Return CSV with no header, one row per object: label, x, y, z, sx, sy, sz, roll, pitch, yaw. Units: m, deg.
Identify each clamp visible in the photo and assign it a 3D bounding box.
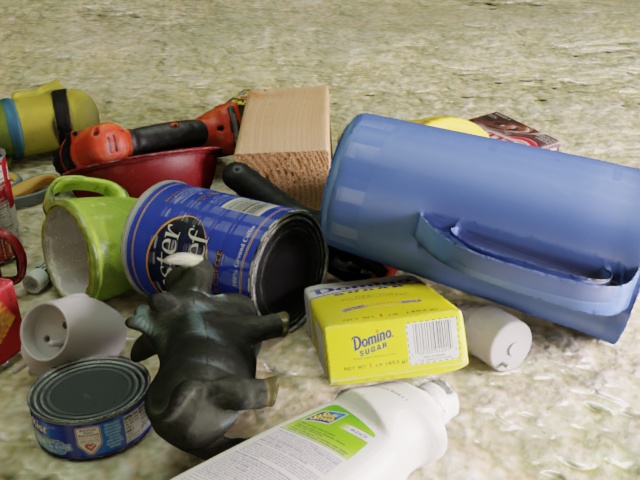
clamp,-0.006,0.001,0.929,0.172,0.120,0.039,30,72,21

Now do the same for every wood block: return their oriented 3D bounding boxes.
wood block,-0.033,-0.084,1.093,0.091,0.090,0.206,-3,24,2

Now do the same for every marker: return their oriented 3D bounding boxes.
marker,-0.236,0.015,0.998,0.020,0.020,0.121,5,27,20

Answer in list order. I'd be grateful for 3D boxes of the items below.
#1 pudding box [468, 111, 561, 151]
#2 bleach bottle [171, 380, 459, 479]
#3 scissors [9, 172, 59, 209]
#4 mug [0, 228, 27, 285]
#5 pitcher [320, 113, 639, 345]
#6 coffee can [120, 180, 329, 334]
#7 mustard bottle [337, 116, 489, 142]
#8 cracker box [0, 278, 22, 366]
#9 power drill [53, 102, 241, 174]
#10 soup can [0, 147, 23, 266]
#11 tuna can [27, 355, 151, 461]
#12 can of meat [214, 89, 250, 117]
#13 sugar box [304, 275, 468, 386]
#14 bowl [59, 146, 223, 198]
pudding box,0.187,-0.097,1.142,0.089,0.039,0.114,-16,28,-24
bleach bottle,-0.002,0.146,0.630,0.250,0.068,0.103,-23,31,-39
scissors,-0.366,-0.034,1.127,0.096,0.016,0.201,18,32,36
mug,-0.315,0.015,0.936,0.117,0.081,0.093,0,25,10
pitcher,0.125,-0.014,0.800,0.243,0.149,0.145,15,69,10
coffee can,-0.078,0.013,0.878,0.141,0.103,0.102,14,31,34
mustard bottle,0.080,-0.102,1.122,0.096,0.058,0.192,2,5,-35
cracker box,-0.355,0.090,0.796,0.164,0.072,0.213,9,29,28
power drill,-0.190,-0.104,1.171,0.187,0.057,0.185,-14,6,-27
soup can,-0.324,-0.031,1.012,0.068,0.102,0.068,-4,25,1
tuna can,-0.160,0.117,0.749,0.086,0.034,0.086,-4,25,2
can of meat,-0.067,-0.144,1.268,0.102,0.057,0.083,4,23,16
sugar box,0.041,0.059,0.767,0.093,0.048,0.176,-6,9,-5
bowl,-0.169,-0.050,1.045,0.162,0.055,0.162,-11,0,0
